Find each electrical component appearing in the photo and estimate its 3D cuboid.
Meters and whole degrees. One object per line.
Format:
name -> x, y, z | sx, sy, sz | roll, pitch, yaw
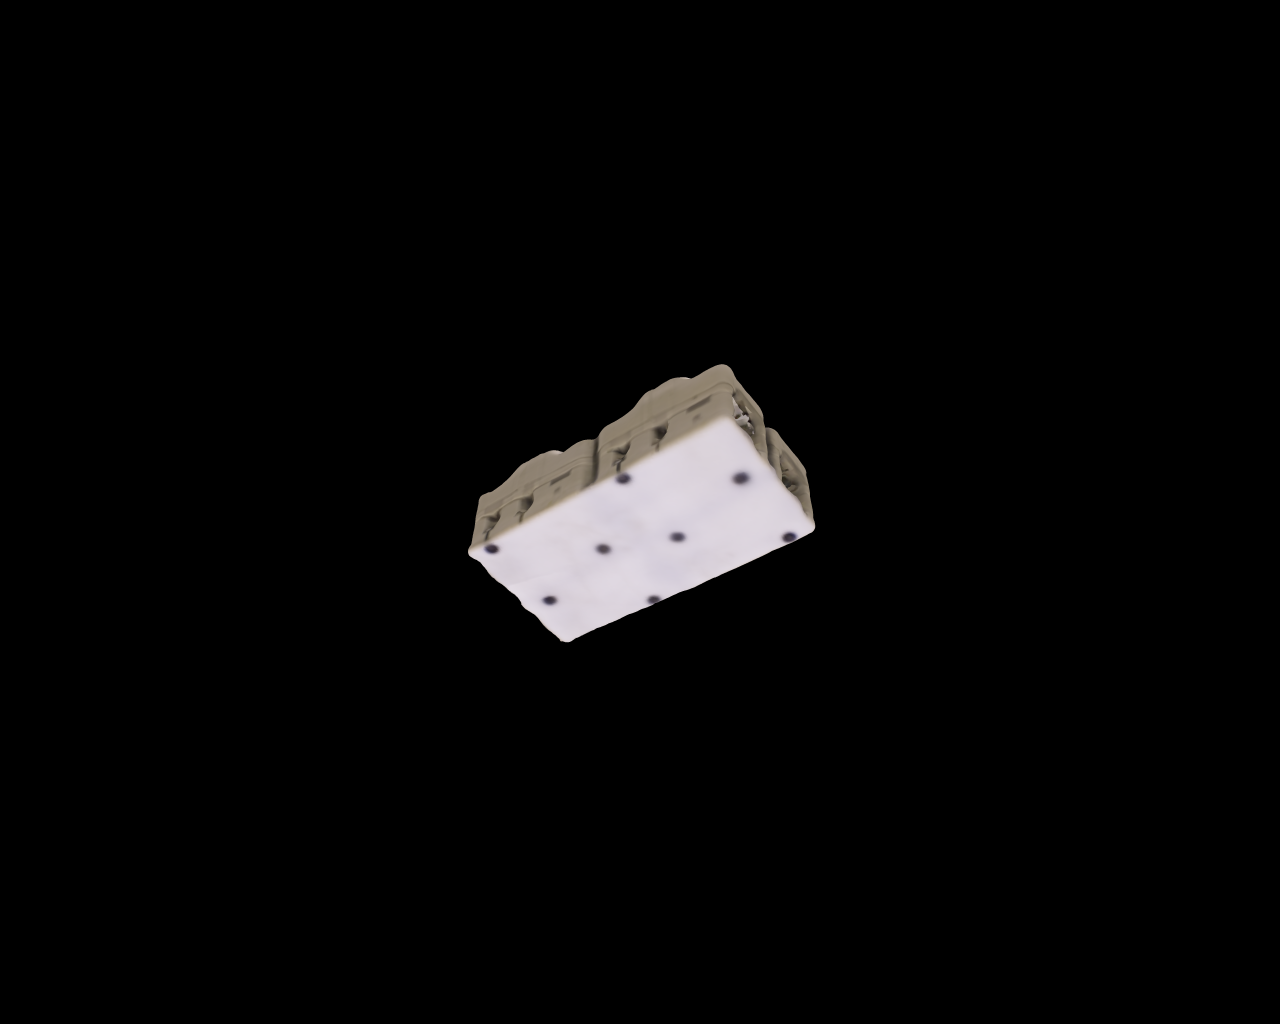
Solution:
electrical component -> 0.001, -0.003, 0.650 | 0.186, 0.060, 0.105 | -27, -53, 22
